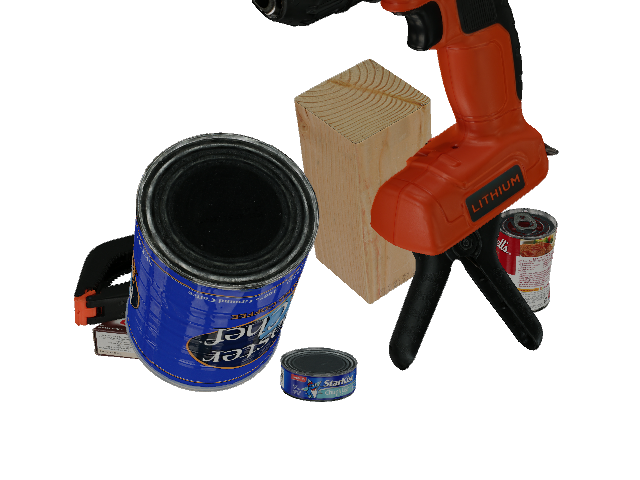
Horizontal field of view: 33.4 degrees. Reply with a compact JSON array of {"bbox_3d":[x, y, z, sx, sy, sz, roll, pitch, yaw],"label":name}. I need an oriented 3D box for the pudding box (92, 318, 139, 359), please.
[{"bbox_3d":[-0.207,0.114,1.301,0.114,0.039,0.090,2,14,16],"label":"pudding box"}]

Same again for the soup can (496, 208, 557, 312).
[{"bbox_3d":[0.232,0.023,1.215,0.068,0.102,0.068,-2,30,1],"label":"soup can"}]

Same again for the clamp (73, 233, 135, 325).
[{"bbox_3d":[-0.147,0.010,0.947,0.165,0.036,0.209,28,40,31],"label":"clamp"}]

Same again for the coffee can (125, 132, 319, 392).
[{"bbox_3d":[-0.063,0.017,0.645,0.102,0.103,0.140,0,-31,-13],"label":"coffee can"}]

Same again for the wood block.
[{"bbox_3d":[0.046,-0.053,1.011,0.090,0.206,0.091,-31,49,-22],"label":"wood block"}]

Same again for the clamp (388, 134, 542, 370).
[{"bbox_3d":[0.089,0.011,0.767,0.120,0.171,0.039,-15,-2,-27],"label":"clamp"}]

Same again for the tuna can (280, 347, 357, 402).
[{"bbox_3d":[-0.002,0.149,1.187,0.086,0.034,0.086,2,14,-1],"label":"tuna can"}]

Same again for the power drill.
[{"bbox_3d":[0.052,-0.089,0.520,0.184,0.187,0.057,-32,41,-28],"label":"power drill"}]
